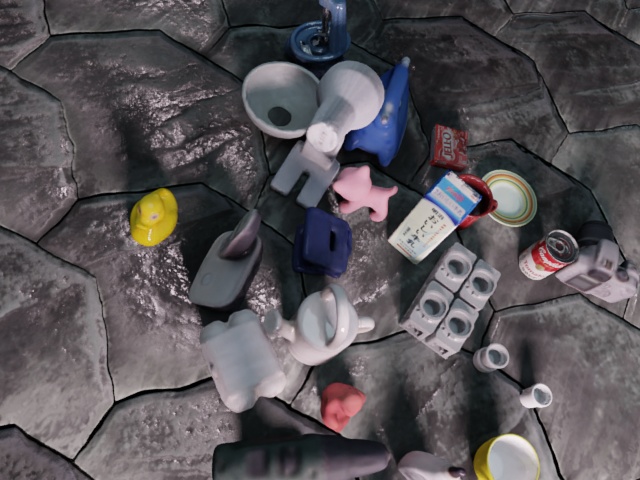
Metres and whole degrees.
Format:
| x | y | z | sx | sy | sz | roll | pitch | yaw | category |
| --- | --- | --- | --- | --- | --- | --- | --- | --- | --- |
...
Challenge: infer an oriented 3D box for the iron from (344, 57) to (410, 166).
| x | y | z | sx | sy | sz | roll | pitch | yaw | category |
| --- | --- | --- | --- | --- | --- | --- | --- | --- | --- |
| 0.138 | -0.283 | 1.144 | 0.118 | 0.141 | 0.258 | 22 | 64 | -4 | iron |

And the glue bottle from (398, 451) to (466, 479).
| x | y | z | sx | sy | sz | roll | pitch | yaw | category |
| --- | --- | --- | --- | --- | --- | --- | --- | --- | --- |
| 0.179 | 0.354 | 0.866 | 0.078 | 0.173 | 0.037 | 44 | 65 | 7 | glue bottle |

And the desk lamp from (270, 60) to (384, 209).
| x | y | z | sx | sy | sz | roll | pitch | yaw | category |
| --- | --- | --- | --- | --- | --- | --- | --- | --- | --- |
| 0.016 | -0.189 | 1.032 | 0.118 | 0.213 | 0.203 | 29 | 64 | -1 | desk lamp |

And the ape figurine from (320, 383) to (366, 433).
| x | y | z | sx | sy | sz | roll | pitch | yaw | category |
| --- | --- | --- | --- | --- | --- | --- | --- | --- | --- |
| 0.041 | 0.262 | 0.915 | 0.078 | 0.092 | 0.076 | -13 | 71 | -19 | ape figurine |

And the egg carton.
| x | y | z | sx | sy | sz | roll | pitch | yaw | category |
| --- | --- | --- | --- | --- | --- | --- | --- | --- | --- |
| -0.125 | 0.192 | 0.915 | 0.107 | 0.069 | 0.150 | -23 | 75 | -22 | egg carton |

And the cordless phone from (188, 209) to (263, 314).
| x | y | z | sx | sy | sz | roll | pitch | yaw | category |
| --- | --- | --- | --- | --- | --- | --- | --- | --- | --- |
| -0.144 | 0.032 | 0.913 | 0.094 | 0.185 | 0.148 | 22 | 64 | -4 | cordless phone |

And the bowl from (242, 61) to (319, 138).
| x | y | z | sx | sy | sz | roll | pitch | yaw | category |
| --- | --- | --- | --- | --- | --- | --- | --- | --- | --- |
| -0.073 | -0.260 | 1.117 | 0.168 | 0.074 | 0.167 | 5 | 66 | -12 | bowl |

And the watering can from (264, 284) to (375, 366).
| x | y | z | sx | sy | sz | roll | pitch | yaw | category |
| --- | --- | --- | --- | --- | --- | --- | --- | --- | --- |
| 0.002 | 0.134 | 0.903 | 0.173 | 0.194 | 0.101 | -21 | 74 | -21 | watering can |

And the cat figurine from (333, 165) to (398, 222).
| x | y | z | sx | sy | sz | roll | pitch | yaw | category |
| --- | --- | --- | --- | --- | --- | --- | --- | --- | --- |
| 0.081 | -0.095 | 1.062 | 0.128 | 0.117 | 0.067 | 10 | 65 | -10 | cat figurine |

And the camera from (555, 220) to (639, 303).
| x | y | z | sx | sy | sz | roll | pitch | yaw | category |
| --- | --- | --- | --- | --- | --- | --- | --- | --- | --- |
| 0.563 | 0.034 | 1.141 | 0.143 | 0.100 | 0.137 | 24 | 64 | -3 | camera |

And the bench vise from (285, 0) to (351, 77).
| x | y | z | sx | sy | sz | roll | pitch | yaw | category |
| --- | --- | --- | --- | --- | --- | --- | --- | --- | --- |
| 0.037 | -0.384 | 1.116 | 0.207 | 0.219 | 0.121 | 26 | 64 | -2 | bench vise |

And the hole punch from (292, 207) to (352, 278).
| x | y | z | sx | sy | sz | roll | pitch | yaw | category |
| --- | --- | --- | --- | --- | --- | --- | --- | --- | --- |
| 0.009 | 0.004 | 1.017 | 0.101 | 0.091 | 0.108 | 9 | 66 | -10 | hole punch |

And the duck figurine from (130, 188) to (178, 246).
| x | y | z | sx | sy | sz | roll | pitch | yaw | category |
| --- | --- | --- | --- | --- | --- | --- | --- | --- | --- |
| -0.281 | -0.050 | 0.968 | 0.077 | 0.086 | 0.104 | 23 | 64 | -4 | duck figurine |

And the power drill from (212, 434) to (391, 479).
| x | y | z | sx | sy | sz | roll | pitch | yaw | category |
| --- | --- | --- | --- | --- | --- | --- | --- | --- | --- |
| -0.038 | 0.313 | 0.809 | 0.230 | 0.208 | 0.075 | 1 | 67 | -14 | power drill |
